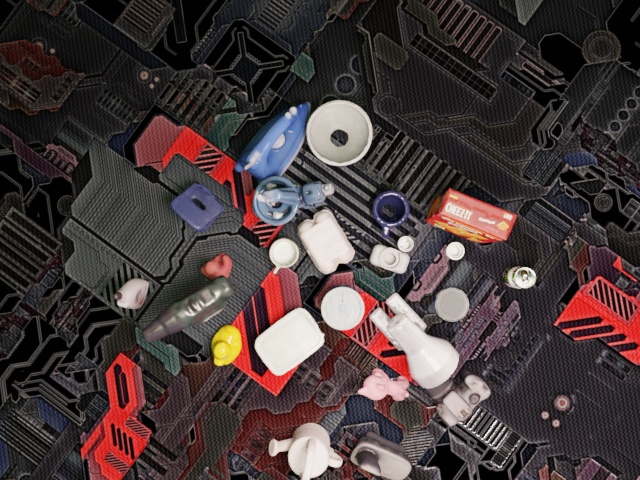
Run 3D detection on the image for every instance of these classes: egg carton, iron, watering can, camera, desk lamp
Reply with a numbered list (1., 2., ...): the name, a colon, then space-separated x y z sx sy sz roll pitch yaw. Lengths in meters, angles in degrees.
1. egg carton: 0.013 0.005 1.458 0.107 0.069 0.150 -32 88 0
2. iron: -0.108 -0.259 1.432 0.118 0.141 0.258 36 89 2
3. watering can: -0.035 0.520 1.381 0.173 0.194 0.101 -7 88 1
4. camera: 0.328 0.372 1.423 0.143 0.101 0.137 -43 88 0
5. desk lamp: 0.220 0.239 1.374 0.118 0.213 0.203 -43 88 0

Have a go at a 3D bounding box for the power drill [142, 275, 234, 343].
1. power drill: -0.305 0.167 1.391 0.229 0.208 0.075 -35 87 0

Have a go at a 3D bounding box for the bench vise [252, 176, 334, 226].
1. bench vise: -0.077 -0.116 1.388 0.207 0.219 0.121 -31 87 0

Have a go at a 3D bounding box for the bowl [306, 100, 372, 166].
1. bowl: 0.050 -0.267 1.462 0.167 0.074 0.167 0 88 1

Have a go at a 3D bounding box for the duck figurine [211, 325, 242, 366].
1. duck figurine: -0.242 0.269 1.448 0.077 0.086 0.105 16 89 2

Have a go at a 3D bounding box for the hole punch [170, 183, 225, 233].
1. hole punch: -0.311 -0.086 1.457 0.108 0.091 0.101 42 90 2

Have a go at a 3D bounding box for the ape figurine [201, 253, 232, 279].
1. ape figurine: -0.265 0.072 1.451 0.078 0.092 0.076 -6 88 1

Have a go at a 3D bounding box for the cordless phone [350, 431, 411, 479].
1. cordless phone: 0.150 0.546 1.380 0.147 0.185 0.094 20 89 2

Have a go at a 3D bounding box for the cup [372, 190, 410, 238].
1. cup: 0.173 -0.061 1.443 0.091 0.095 0.118 11 89 2

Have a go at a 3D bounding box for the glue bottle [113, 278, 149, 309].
1. glue bottle: -0.473 0.136 1.414 0.037 0.173 0.078 14 89 2

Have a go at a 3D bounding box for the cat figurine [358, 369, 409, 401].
1. cat figurine: 0.159 0.367 1.419 0.127 0.117 0.067 15 89 2
